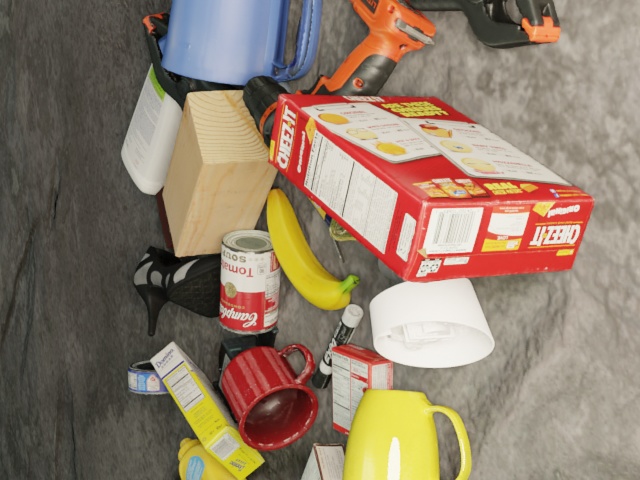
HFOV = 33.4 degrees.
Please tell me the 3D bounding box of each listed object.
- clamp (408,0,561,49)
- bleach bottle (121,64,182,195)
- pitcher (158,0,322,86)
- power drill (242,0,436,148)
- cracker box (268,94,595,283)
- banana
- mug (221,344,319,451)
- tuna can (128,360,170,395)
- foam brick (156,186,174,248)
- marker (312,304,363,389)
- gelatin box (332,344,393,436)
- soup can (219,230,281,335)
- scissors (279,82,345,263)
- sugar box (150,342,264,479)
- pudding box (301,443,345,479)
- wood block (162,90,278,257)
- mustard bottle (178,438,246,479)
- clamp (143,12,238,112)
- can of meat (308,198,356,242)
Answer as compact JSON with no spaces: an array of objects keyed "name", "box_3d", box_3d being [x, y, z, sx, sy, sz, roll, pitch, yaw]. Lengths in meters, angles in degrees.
[{"name":"clamp","box_3d":[0.134,-0.215,0.848,0.172,0.039,0.120,44,136,43]},{"name":"bleach bottle","box_3d":[-0.188,-0.183,1.369,0.103,0.067,0.251,55,136,34]},{"name":"pitcher","box_3d":[-0.079,-0.286,1.122,0.145,0.149,0.243,-128,44,-64]},{"name":"power drill","box_3d":[0.011,-0.154,0.986,0.188,0.057,0.185,-56,44,19]},{"name":"cracker box","box_3d":[0.080,-0.047,0.841,0.214,0.163,0.072,42,127,48]},{"name":"banana","box_3d":[-0.013,0.019,1.133,0.198,0.037,0.070,47,120,46]},{"name":"mug","box_3d":[-0.052,0.163,1.182,0.117,0.093,0.082,-50,40,11]},{"name":"tuna can","box_3d":[-0.218,0.186,1.453,0.086,0.086,0.034,6,99,59]},{"name":"foam brick","box_3d":[-0.173,-0.035,1.376,0.053,0.051,0.078,-34,66,55]},{"name":"marker","box_3d":[0.017,0.114,1.113,0.020,0.020,0.121,59,141,36]},{"name":"gelatin box","box_3d":[0.042,0.154,1.067,0.073,0.030,0.089,13,106,59]},{"name":"soup can","box_3d":[-0.079,0.047,1.210,0.069,0.068,0.102,34,127,52]},{"name":"scissors","box_3d":[-0.013,-0.080,1.105,0.096,0.016,0.202,80,169,-63]},{"name":"sugar box","box_3d":[-0.143,0.211,1.326,0.176,0.048,0.093,43,171,46]},{"name":"pudding box","box_3d":[0.008,0.282,1.110,0.113,0.039,0.090,-108,30,-50]},{"name":"wood block","box_3d":[-0.113,-0.071,1.193,0.206,0.090,0.091,118,142,-57]},{"name":"mustard bottle","box_3d":[-0.133,0.313,1.357,0.192,0.058,0.096,41,132,49]},{"name":"clamp","box_3d":[-0.141,-0.184,1.264,0.165,0.036,0.210,-30,86,48]},{"name":"can of meat","box_3d":[0.026,-0.064,1.034,0.084,0.057,0.102,54,138,43]}]
